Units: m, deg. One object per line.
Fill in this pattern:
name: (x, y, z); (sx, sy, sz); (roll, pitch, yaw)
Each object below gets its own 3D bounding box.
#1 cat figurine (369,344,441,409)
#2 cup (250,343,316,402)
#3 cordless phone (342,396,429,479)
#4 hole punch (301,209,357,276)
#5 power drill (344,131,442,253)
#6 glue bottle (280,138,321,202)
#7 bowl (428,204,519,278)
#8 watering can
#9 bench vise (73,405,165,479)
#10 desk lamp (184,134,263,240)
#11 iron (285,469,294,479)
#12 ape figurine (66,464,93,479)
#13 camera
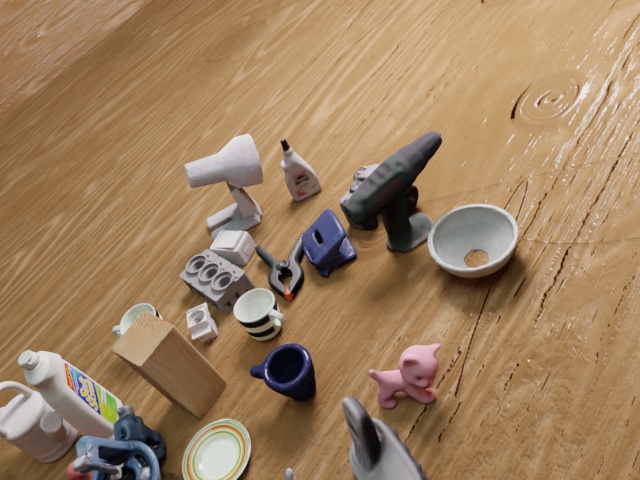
cat figurine: (0.142, 0.215, 0.936); (0.127, 0.118, 0.067); (-14, 45, 14)
cup: (-0.057, 0.247, 1.018); (0.117, 0.095, 0.091); (-11, 46, 17)
cordless phone: (0.084, 0.313, 0.821); (0.094, 0.185, 0.147); (-36, 44, -9)
hole punch: (0.011, 0.004, 1.217); (0.101, 0.091, 0.108); (-29, 43, -2)
power drill: (0.164, -0.083, 1.140); (0.230, 0.209, 0.075); (-35, 44, -8)
glue bottle: (-0.058, -0.171, 1.356); (0.078, 0.174, 0.037); (-30, 43, -3)
bowl: (0.293, 0.014, 1.084); (0.167, 0.075, 0.167); (-13, 45, 14)
watering can: (-0.558, 0.341, 1.099); (0.172, 0.195, 0.101); (-16, 45, 12)
bench vise: (-0.345, 0.365, 0.955); (0.121, 0.220, 0.206); (-38, 44, -11)
desk lamp: (-0.212, -0.125, 1.358); (0.203, 0.214, 0.117); (-29, 43, -2)
iron: (-0.040, 0.453, 0.782); (0.118, 0.142, 0.258); (-7, 47, 20)
ape figurine: (-0.419, 0.424, 1.028); (0.076, 0.092, 0.077); (-42, 45, -15)
camera: (0.133, -0.098, 1.248); (0.136, 0.101, 0.143); (19, 59, 37)
